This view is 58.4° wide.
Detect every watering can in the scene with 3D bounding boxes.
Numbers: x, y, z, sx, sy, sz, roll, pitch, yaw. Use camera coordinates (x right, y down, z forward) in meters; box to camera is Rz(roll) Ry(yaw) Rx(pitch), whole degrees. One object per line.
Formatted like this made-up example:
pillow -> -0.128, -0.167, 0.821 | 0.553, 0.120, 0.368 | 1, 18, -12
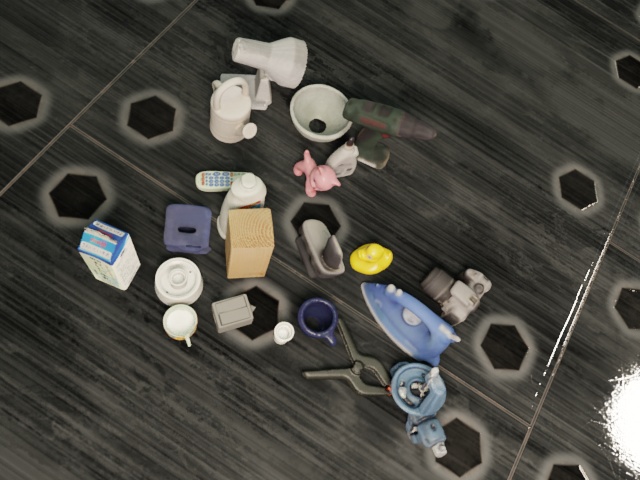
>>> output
watering can -> -0.211, -0.323, 1.398 | 0.173, 0.194, 0.101 | 36, 67, 4

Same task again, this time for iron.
iron -> 0.209, 0.170, 1.328 | 0.258, 0.141, 0.119 | 40, 67, 5

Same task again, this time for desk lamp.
desk lamp -> -0.146, -0.423, 1.439 | 0.203, 0.213, 0.118 | -1, 70, -12

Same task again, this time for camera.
camera -> 0.326, 0.116, 1.394 | 0.137, 0.100, 0.143 | 41, 67, 5

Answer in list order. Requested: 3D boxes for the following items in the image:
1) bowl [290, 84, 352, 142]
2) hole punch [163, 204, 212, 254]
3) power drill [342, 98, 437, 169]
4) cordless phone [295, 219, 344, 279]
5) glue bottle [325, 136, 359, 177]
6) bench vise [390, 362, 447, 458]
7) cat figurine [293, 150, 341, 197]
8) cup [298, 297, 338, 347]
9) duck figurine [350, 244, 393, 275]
bowl -> -0.001, -0.321, 1.506 | 0.167, 0.074, 0.167 | 4, 69, -10
hole punch -> -0.303, -0.024, 1.323 | 0.109, 0.091, 0.101 | 5, 69, -10
power drill -> 0.158, -0.267, 1.446 | 0.229, 0.208, 0.076 | 23, 67, -2
cordless phone -> 0.012, 0.005, 1.326 | 0.094, 0.185, 0.147 | -22, 75, -18
glue bottle -> 0.062, -0.210, 1.423 | 0.078, 0.173, 0.037 | -10, 72, -15
bench vise -> 0.239, 0.348, 1.224 | 0.122, 0.219, 0.207 | -33, 79, -20
cat figurine -> -0.006, -0.167, 1.423 | 0.067, 0.117, 0.127 | -28, 77, -20
cup -> -0.004, 0.196, 1.299 | 0.092, 0.095, 0.117 | -30, 78, -20
duck figurine -> 0.131, 0.037, 1.392 | 0.105, 0.086, 0.077 | -5, 71, -13
